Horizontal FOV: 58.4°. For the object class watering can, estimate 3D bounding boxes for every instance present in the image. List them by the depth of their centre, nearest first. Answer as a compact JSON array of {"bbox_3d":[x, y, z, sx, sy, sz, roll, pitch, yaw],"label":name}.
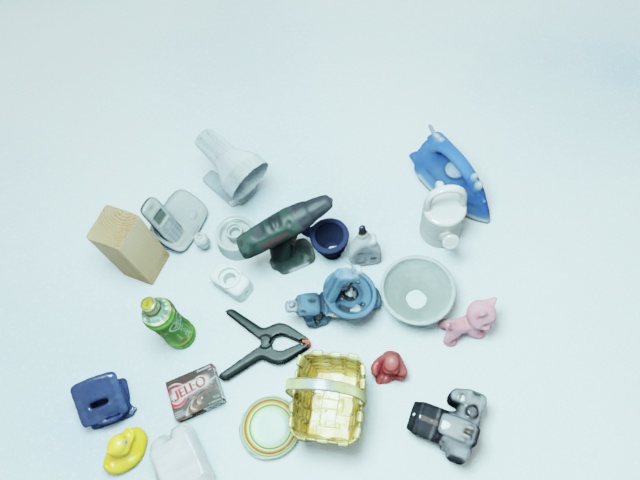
[{"bbox_3d":[0.286,-0.061,1.306,0.101,0.194,0.172,-25,64,-6],"label":"watering can"}]

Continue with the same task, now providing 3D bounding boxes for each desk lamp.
[{"bbox_3d":[-0.219,-0.170,1.398,0.202,0.214,0.118,39,74,21],"label":"desk lamp"}]

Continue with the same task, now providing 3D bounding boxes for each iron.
[{"bbox_3d":[0.331,-0.164,1.382,0.119,0.141,0.257,-34,66,-11],"label":"iron"}]

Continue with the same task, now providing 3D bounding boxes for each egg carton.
[{"bbox_3d":[-0.284,0.462,1.177,0.107,0.069,0.150,-31,65,-9],"label":"egg carton"}]

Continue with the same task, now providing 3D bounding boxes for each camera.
[{"bbox_3d":[0.253,0.361,1.156,0.136,0.101,0.143,18,67,14],"label":"camera"}]

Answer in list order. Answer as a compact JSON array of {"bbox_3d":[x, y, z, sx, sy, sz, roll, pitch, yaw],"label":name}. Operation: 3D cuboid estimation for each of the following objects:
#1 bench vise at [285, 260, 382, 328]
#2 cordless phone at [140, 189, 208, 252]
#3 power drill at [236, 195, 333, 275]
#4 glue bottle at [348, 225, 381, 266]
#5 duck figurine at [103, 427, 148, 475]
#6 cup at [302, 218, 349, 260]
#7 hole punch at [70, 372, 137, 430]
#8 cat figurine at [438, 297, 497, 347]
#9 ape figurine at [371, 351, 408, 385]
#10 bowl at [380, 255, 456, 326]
[{"bbox_3d":[0.031,0.125,1.226,0.207,0.220,0.121,-28,64,-8],"label":"bench vise"},{"bbox_3d":[-0.355,-0.069,1.378,0.094,0.185,0.148,20,68,15],"label":"cordless phone"},{"bbox_3d":[-0.070,-0.006,1.307,0.229,0.208,0.075,-24,64,-6],"label":"power drill"},{"bbox_3d":[0.100,0.009,1.302,0.078,0.173,0.037,-6,63,3],"label":"glue bottle"},{"bbox_3d":[-0.416,0.436,1.194,0.077,0.086,0.105,32,71,19],"label":"duck figurine"},{"bbox_3d":[0.012,0.005,1.357,0.117,0.095,0.092,13,66,12],"label":"cup"},{"bbox_3d":[-0.468,0.349,1.239,0.108,0.091,0.101,-20,64,-4],"label":"hole punch"},{"bbox_3d":[0.324,0.171,1.232,0.128,0.118,0.067,-17,63,-3],"label":"cat figurine"},{"bbox_3d":[0.149,0.268,1.217,0.077,0.092,0.076,23,68,16],"label":"ape figurine"},{"bbox_3d":[0.219,0.122,1.290,0.167,0.075,0.167,-2,64,5],"label":"bowl"}]
